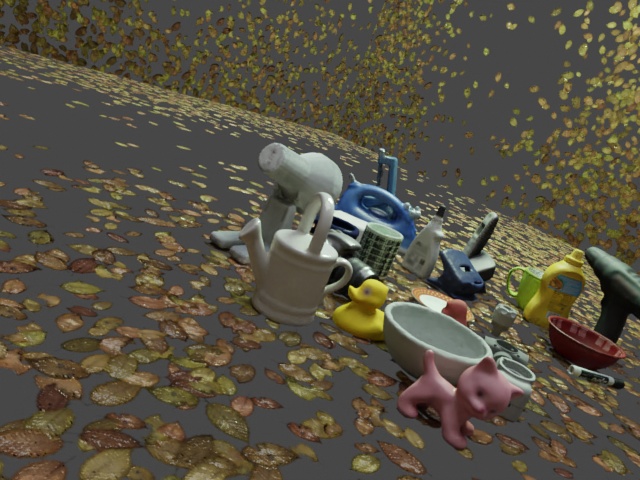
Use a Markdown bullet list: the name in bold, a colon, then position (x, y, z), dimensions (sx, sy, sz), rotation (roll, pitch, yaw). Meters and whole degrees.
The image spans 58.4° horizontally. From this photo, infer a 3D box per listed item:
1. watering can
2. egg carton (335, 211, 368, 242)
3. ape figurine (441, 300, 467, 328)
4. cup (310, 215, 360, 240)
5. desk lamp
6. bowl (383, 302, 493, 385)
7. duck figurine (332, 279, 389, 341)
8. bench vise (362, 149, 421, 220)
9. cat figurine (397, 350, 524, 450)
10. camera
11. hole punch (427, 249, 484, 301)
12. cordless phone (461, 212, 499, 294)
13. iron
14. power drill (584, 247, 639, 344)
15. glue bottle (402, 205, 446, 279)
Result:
- **watering can**: position (-0.032, 0.020, 0.844), dimensions (0.173, 0.194, 0.100), rotation (9, 20, -38)
- **egg carton**: position (0.065, -0.015, 1.324), dimensions (0.150, 0.069, 0.107), rotation (24, 16, 9)
- **ape figurine**: position (0.216, 0.140, 0.953), dimensions (0.076, 0.092, 0.078), rotation (29, 17, 26)
- **cup**: position (0.010, 0.004, 1.139), dimensions (0.118, 0.095, 0.091), rotation (14, 17, -25)
- **desk lamp**: position (-0.071, -0.070, 1.060), dimensions (0.117, 0.213, 0.204), rotation (31, 18, 31)
- **bowl**: position (0.160, 0.162, 0.838), dimensions (0.167, 0.075, 0.167), rotation (20, 15, -5)
- **duck figurine**: position (0.080, 0.105, 0.905), dimensions (0.105, 0.086, 0.077), rotation (17, 16, -15)
- **bench vise**: position (0.186, -0.131, 1.592), dimensions (0.208, 0.220, 0.121), rotation (16, 16, -19)
- **cat figurine**: position (0.176, 0.184, 0.704), dimensions (0.127, 0.118, 0.067), rotation (28, 17, 22)
- **camera**: position (0.032, 0.047, 1.012), dimensions (0.136, 0.101, 0.144), rotation (33, 19, 37)
- **hole punch**: position (0.316, 0.079, 1.295), dimensions (0.109, 0.091, 0.100), rotation (5, 22, -45)
- **cordless phone**: position (0.390, 0.024, 1.400), dimensions (0.094, 0.185, 0.147), rotation (19, 16, -7)
- **iron**: position (0.156, -0.065, 1.476), dimensions (0.258, 0.141, 0.119), rotation (23, 16, 8)
- **power drill**: position (0.625, 0.147, 1.248), dimensions (0.076, 0.208, 0.229), rotation (13, 17, -27)
- **glue bottle**: position (0.252, 0.000, 1.324), dimensions (0.037, 0.173, 0.077), rotation (7, 21, -41)
